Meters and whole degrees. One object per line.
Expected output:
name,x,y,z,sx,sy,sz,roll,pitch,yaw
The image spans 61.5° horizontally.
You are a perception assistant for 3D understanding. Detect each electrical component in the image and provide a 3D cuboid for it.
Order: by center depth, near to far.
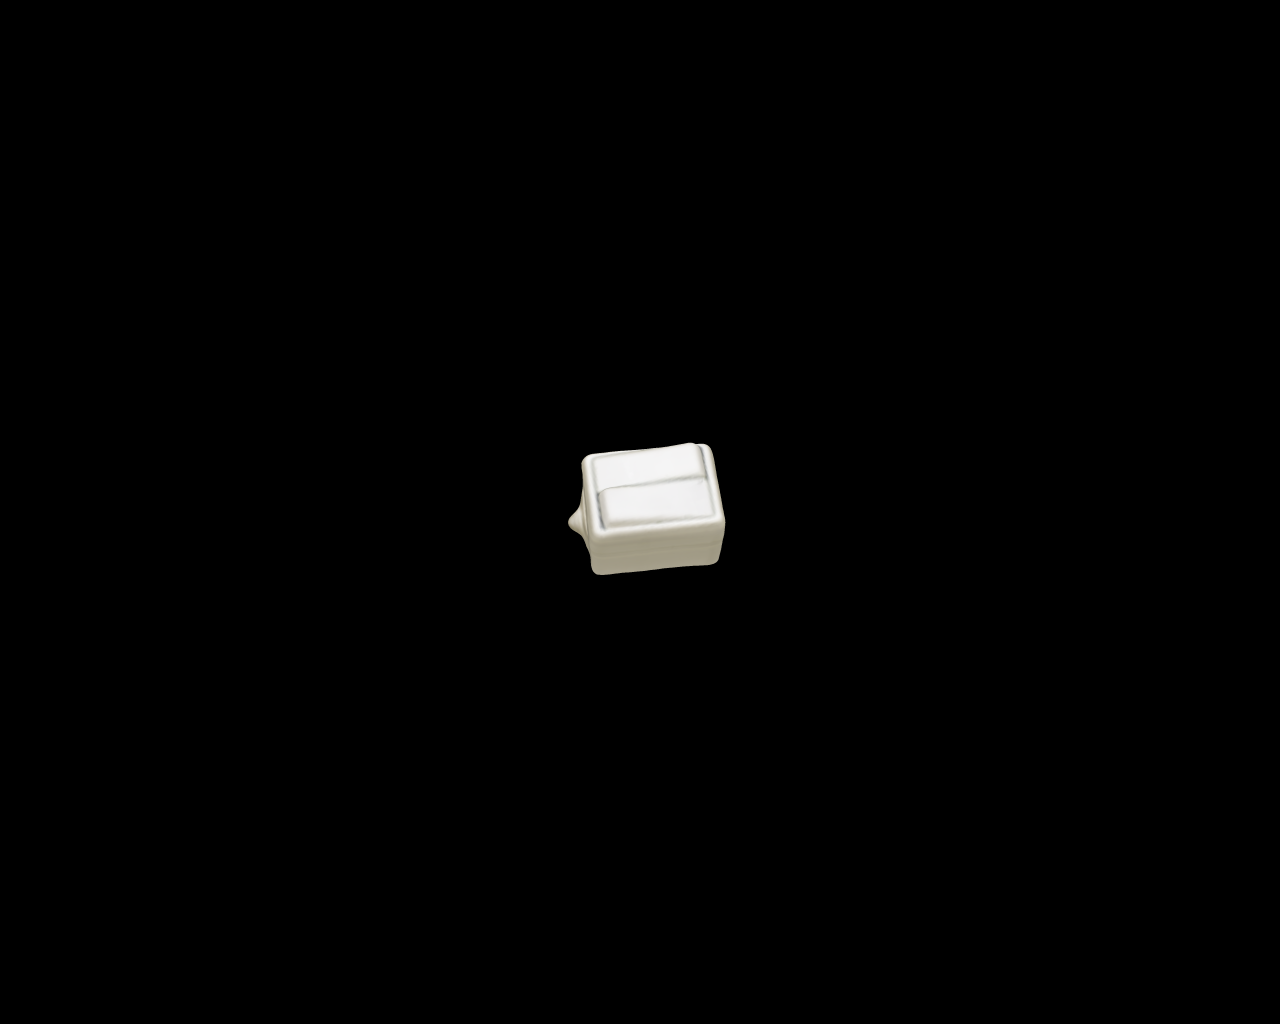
electrical component,0.001,-0.003,0.650,0.096,0.062,0.061,-5,-31,-3
